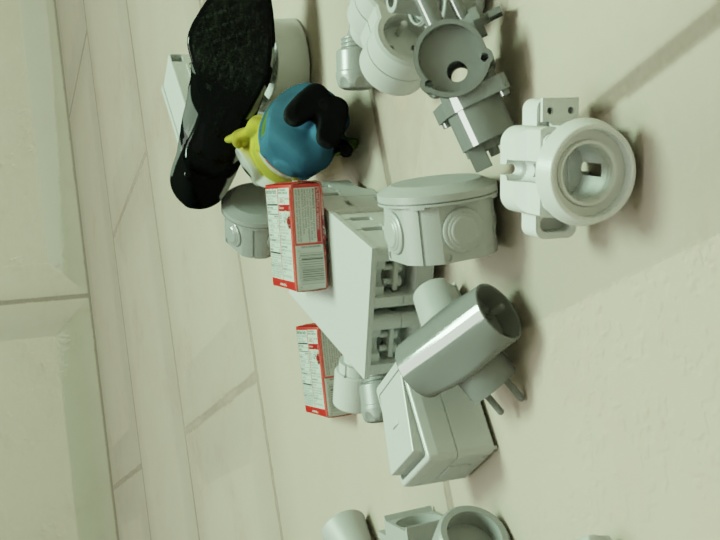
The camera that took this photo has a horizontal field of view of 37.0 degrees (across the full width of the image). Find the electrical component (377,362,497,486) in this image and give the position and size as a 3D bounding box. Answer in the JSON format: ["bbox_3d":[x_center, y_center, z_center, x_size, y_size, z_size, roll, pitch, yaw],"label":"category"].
[{"bbox_3d":[0.049,0.102,0.783,0.061,0.061,0.096,119,140,-56],"label":"electrical component"}]

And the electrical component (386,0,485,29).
[{"bbox_3d":[0.049,-0.180,0.718,0.048,0.062,0.048,175,90,-69],"label":"electrical component"}]

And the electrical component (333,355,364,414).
[{"bbox_3d":[-0.002,0.089,0.941,0.040,0.040,0.078,-136,46,-60],"label":"electrical component"}]

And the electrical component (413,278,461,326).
[{"bbox_3d":[0.060,0.034,0.770,0.046,0.040,0.040,-108,24,-43],"label":"electrical component"}]

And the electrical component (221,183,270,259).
[{"bbox_3d":[-0.104,-0.053,1.120,0.080,0.080,0.051,-120,27,-48],"label":"electrical component"}]

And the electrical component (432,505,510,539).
[{"bbox_3d":[0.086,0.237,0.729,0.138,0.052,0.073,-116,30,-42],"label":"electrical component"}]

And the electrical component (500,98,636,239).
[{"bbox_3d":[0.113,-0.055,0.588,0.057,0.058,0.078,-155,63,-69],"label":"electrical component"}]

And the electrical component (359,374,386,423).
[{"bbox_3d":[0.016,0.097,0.905,0.035,0.035,0.061,144,121,-66],"label":"electrical component"}]

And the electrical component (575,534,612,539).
[{"bbox_3d":[0.134,0.184,0.607,0.043,0.043,0.062,114,144,-52],"label":"electrical component"}]

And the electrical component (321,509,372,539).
[{"bbox_3d":[-0.003,0.257,0.981,0.065,0.044,0.044,54,144,45],"label":"electrical component"}]

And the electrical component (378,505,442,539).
[{"bbox_3d":[0.050,0.222,0.836,0.081,0.042,0.063,176,85,-69],"label":"electrical component"}]

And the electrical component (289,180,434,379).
[{"bbox_3d":[0.000,0.000,0.887,0.186,0.060,0.105,-137,46,-60],"label":"electrical component"}]

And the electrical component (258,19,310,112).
[{"bbox_3d":[-0.084,-0.205,1.086,0.099,0.064,0.099,7,99,54],"label":"electrical component"}]

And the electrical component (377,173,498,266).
[{"bbox_3d":[0.053,-0.035,0.718,0.080,0.080,0.051,-160,61,-67],"label":"electrical component"}]

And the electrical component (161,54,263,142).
[{"bbox_3d":[-0.151,-0.182,1.171,0.056,0.109,0.108,110,148,-43],"label":"electrical component"}]

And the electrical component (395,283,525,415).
[{"bbox_3d":[0.076,0.061,0.713,0.077,0.043,0.079,-40,91,32],"label":"electrical component"}]

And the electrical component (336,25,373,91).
[{"bbox_3d":[-0.003,-0.181,0.892,0.035,0.035,0.061,-175,84,-69],"label":"electrical component"}]

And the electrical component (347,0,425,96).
[{"bbox_3d":[0.015,-0.191,0.817,0.073,0.052,0.138,125,136,-59],"label":"electrical component"}]
